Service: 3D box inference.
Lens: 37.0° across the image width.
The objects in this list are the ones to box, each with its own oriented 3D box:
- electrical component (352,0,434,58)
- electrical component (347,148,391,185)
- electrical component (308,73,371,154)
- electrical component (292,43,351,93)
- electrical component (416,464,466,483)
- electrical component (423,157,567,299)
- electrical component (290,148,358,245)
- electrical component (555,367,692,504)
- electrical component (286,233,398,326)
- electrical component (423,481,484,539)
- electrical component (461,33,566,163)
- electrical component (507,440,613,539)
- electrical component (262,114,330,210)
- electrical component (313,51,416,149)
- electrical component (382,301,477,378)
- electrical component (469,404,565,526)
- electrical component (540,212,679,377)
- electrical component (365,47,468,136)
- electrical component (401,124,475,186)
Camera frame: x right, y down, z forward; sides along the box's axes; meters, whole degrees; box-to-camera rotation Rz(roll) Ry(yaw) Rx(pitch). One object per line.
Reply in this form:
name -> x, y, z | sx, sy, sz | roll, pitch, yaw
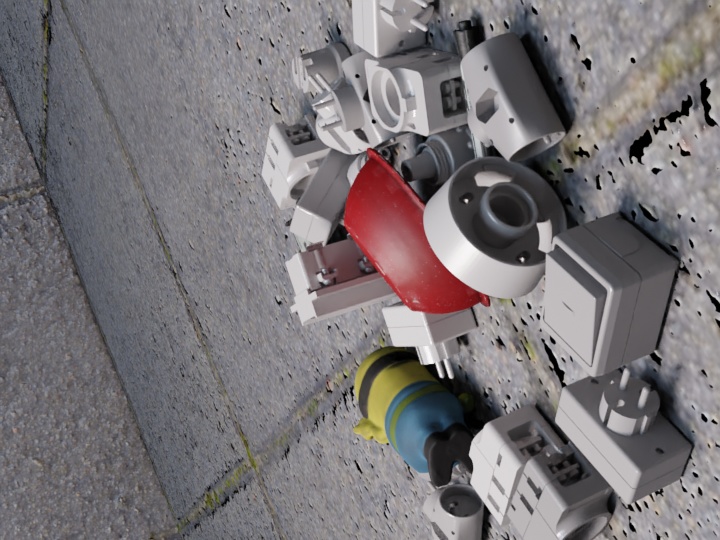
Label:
electrical component -> 0.031, -0.205, 0.824 | 0.076, 0.047, 0.083 | 45, 146, 47
electrical component -> 0.012, -0.093, 0.976 | 0.035, 0.035, 0.061 | 66, 155, 11
electrical component -> -0.017, -0.146, 0.966 | 0.079, 0.043, 0.077 | 48, 164, -20
electrical component -> -0.035, -0.186, 0.993 | 0.040, 0.046, 0.040 | 48, 148, 43
electrical component -> 0.082, 0.185, 1.031 | 0.078, 0.040, 0.040 | -14, 95, 68
electrical component -> 0.095, -0.029, 0.760 | 0.099, 0.099, 0.064 | 62, 150, 19
electrical component -> -0.013, -0.062, 1.020 | 0.076, 0.083, 0.047 | 27, 149, 3
electrical component -> 0.180, 0.098, 0.727 | 0.083, 0.047, 0.075 | 51, 151, 39
electrical component -> 0.000, 0.000, 0.964 | 0.079, 0.121, 0.063 | -32, 75, 67
electrical component -> 0.088, 0.240, 1.056 | 0.079, 0.043, 0.077 | 46, 147, 45
electrical component -> 0.099, -0.111, 0.749 | 0.077, 0.043, 0.079 | 66, 158, 11
electrical component -> 0.158, 0.185, 0.842 | 0.055, 0.050, 0.089 | 55, 153, 33
electrical component -> -0.064, -0.108, 1.118 | 0.055, 0.050, 0.089 | 61, 155, 24
electrical component -> 0.001, -0.140, 0.907 | 0.043, 0.079, 0.077 | 154, 96, -82
electrical component -> 0.066, 0.061, 0.957 | 0.083, 0.047, 0.075 | -11, 98, 68
electrical component -> 0.128, 0.159, 0.892 | 0.055, 0.050, 0.089 | 53, 152, 37
electrical component -> 0.156, 0.022, 0.702 | 0.061, 0.061, 0.096 | 49, 150, 42
electrical component -> 0.044, -0.140, 0.837 | 0.089, 0.056, 0.050 | 31, 136, 57
electrical component -> 0.062, -0.084, 0.832 | 0.048, 0.062, 0.048 | 46, 146, 44
